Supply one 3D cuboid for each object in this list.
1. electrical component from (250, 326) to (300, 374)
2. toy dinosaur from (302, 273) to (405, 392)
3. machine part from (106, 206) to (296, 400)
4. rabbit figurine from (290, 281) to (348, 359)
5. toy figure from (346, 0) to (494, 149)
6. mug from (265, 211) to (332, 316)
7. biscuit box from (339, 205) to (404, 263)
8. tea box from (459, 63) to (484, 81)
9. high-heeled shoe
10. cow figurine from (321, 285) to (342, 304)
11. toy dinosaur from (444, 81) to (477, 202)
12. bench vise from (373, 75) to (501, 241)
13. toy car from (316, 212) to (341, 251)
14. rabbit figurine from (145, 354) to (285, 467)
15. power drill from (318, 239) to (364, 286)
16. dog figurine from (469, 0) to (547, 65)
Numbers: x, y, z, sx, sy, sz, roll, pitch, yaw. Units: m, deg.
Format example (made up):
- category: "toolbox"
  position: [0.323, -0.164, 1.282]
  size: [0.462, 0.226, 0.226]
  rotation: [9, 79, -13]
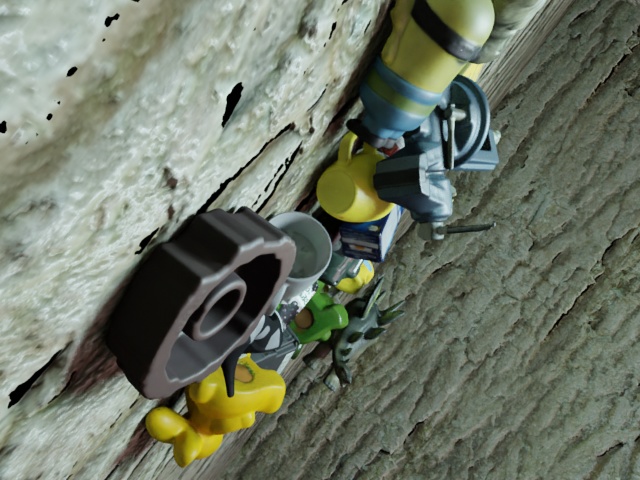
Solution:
- category: "electrical component"
  position: [-0.111, 0.198, 0.873]
  size: [0.134, 0.058, 0.114]
  rotation: [-13, 142, -44]
- category: "toy dinosaur"
  position: [0.081, 0.169, 1.098]
  size: [0.198, 0.105, 0.471]
  rotation: [-41, -174, 13]
- category: "machine part"
  position: [-0.098, 0.051, 0.461]
  size: [0.179, 0.056, 0.179]
  rotation: [-48, 162, -21]
- category: "rabbit figurine"
  position: [-0.019, 0.148, 1.003]
  size: [0.159, 0.121, 0.170]
  rotation: [-48, 168, 6]
- category: "toy figure"
  position: [0.098, -0.171, 0.536]
  size: [0.180, 0.089, 0.082]
  rotation: [-62, 172, 31]
- category: "mug"
  position: [-0.041, 0.037, 0.614]
  size: [0.107, 0.081, 0.109]
  rotation: [122, -16, -63]
- category: "biscuit box"
  position: [0.090, -0.061, 0.786]
  size: [0.059, 0.063, 0.203]
  rotation: [80, 28, -45]
- category: "tea box"
  position: [0.182, -0.236, 0.764]
  size: [0.098, 0.068, 0.169]
  rotation: [-53, 171, -9]
- category: "high-heeled shoe"
  position: [-0.096, 0.085, 0.674]
  size: [0.249, 0.086, 0.145]
  rotation: [-81, 171, -72]
- category: "cow figurine"
  position: [-0.008, 0.144, 1.196]
  size: [0.098, 0.068, 0.167]
  rotation: [-45, 165, -18]
- category: "toy dinosaur"
  position: [0.217, -0.167, 1.061]
  size: [0.192, 0.131, 0.404]
  rotation: [-54, 164, -2]
- category: "bench vise"
  position: [0.167, -0.111, 0.678]
  size: [0.240, 0.223, 0.129]
  rotation: [-6, 170, -46]
- category: "toy car"
  position: [-0.002, -0.002, 0.764]
  size: [0.202, 0.053, 0.089]
  rotation: [-46, 164, -57]
- category: "rabbit figurine"
  position: [-0.148, 0.240, 0.728]
  size: [0.173, 0.122, 0.162]
  rotation: [-58, 164, 26]
- category: "power drill"
  position: [0.065, -0.014, 0.956]
  size: [0.232, 0.086, 0.207]
  rotation: [-58, 176, -12]
- category: "dog figurine"
  position: [0.187, -0.244, 0.561]
  size: [0.172, 0.121, 0.190]
  rotation: [-46, 163, -35]
